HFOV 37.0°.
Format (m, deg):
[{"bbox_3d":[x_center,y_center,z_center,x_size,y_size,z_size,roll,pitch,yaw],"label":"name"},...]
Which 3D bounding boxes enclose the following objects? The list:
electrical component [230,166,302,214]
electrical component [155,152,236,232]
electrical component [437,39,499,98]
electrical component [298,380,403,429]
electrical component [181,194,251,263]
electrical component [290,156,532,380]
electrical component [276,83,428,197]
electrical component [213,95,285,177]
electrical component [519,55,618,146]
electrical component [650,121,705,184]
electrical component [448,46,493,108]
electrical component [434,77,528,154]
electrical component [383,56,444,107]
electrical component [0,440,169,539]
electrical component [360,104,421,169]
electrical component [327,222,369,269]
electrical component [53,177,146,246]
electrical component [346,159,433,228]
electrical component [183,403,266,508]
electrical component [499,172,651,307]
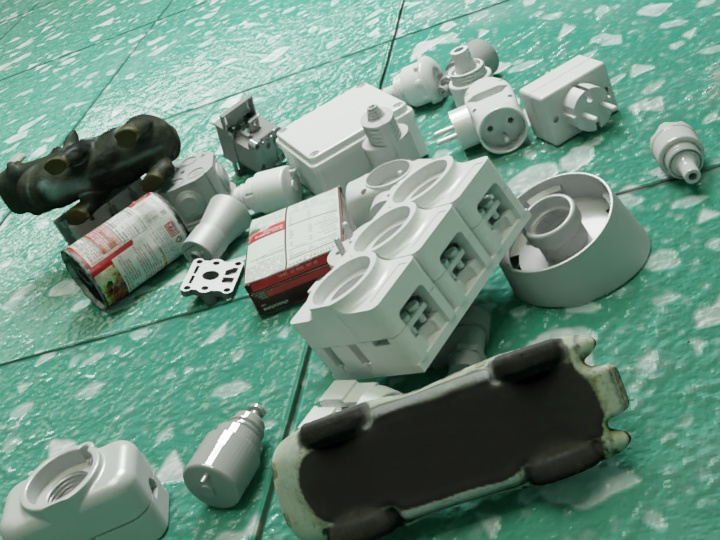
[{"bbox_3d":[-0.092,-0.073,1.019,0.078,0.040,0.040,-11,32,25],"label":"electrical component"},{"bbox_3d":[-0.166,-0.077,1.074,0.080,0.051,0.080,-20,30,12],"label":"electrical component"},{"bbox_3d":[0.104,-0.196,1.065,0.040,0.040,0.078,9,44,47],"label":"electrical component"},{"bbox_3d":[0.001,0.096,0.664,0.055,0.048,0.066,-7,33,44],"label":"electrical component"},{"bbox_3d":[-0.134,-0.033,0.988,0.044,0.044,0.065,-2,41,37],"label":"electrical component"},{"bbox_3d":[0.032,-0.004,0.708,0.089,0.061,0.150,-13,32,51],"label":"electrical component"},{"bbox_3d":[-0.009,-0.119,1.012,0.109,0.056,0.109,-31,29,-10],"label":"electrical component"},{"bbox_3d":[-0.111,-0.133,1.106,0.064,0.081,0.042,32,60,32],"label":"electrical component"},{"bbox_3d":[0.184,-0.138,0.898,0.066,0.047,0.077,-31,29,-9],"label":"electrical component"},{"bbox_3d":[0.233,-0.082,0.781,0.035,0.035,0.061,-20,32,11],"label":"electrical component"},{"bbox_3d":[0.104,-0.181,1.017,0.043,0.062,0.043,-20,29,12],"label":"electrical component"},{"bbox_3d":[0.103,-0.131,0.955,0.079,0.043,0.077,-22,29,8],"label":"electrical component"},{"bbox_3d":[0.052,-0.185,1.086,0.062,0.048,0.048,-16,29,32],"label":"electrical component"},{"bbox_3d":[-0.180,0.154,0.697,0.095,0.059,0.053,-24,29,4],"label":"electrical component"},{"bbox_3d":[0.026,-0.108,0.941,0.043,0.081,0.043,-20,29,12],"label":"electrical component"},{"bbox_3d":[0.000,0.000,0.791,0.052,0.073,0.138,-9,33,28],"label":"electrical component"},{"bbox_3d":[-0.254,-0.049,1.094,0.089,0.055,0.050,-42,32,-26],"label":"electrical component"},{"bbox_3d":[0.028,-0.052,0.885,0.077,0.044,0.079,-14,31,21],"label":"electrical component"},{"bbox_3d":[-0.083,0.118,0.698,0.040,0.040,0.078,-7,34,31],"label":"electrical component"},{"bbox_3d":[0.143,-0.018,0.742,0.099,0.064,0.099,-25,38,21],"label":"electrical component"}]
